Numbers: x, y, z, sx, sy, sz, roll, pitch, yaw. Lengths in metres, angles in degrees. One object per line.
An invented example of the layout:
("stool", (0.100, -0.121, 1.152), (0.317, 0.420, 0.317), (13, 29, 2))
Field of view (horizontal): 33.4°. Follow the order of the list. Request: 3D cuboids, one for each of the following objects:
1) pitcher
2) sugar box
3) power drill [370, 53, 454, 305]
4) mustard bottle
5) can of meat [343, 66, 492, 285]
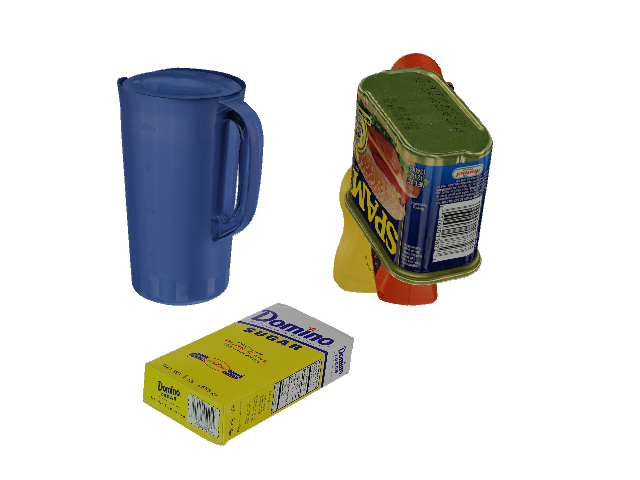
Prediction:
("pitcher", (-0.141, -0.055, 1.140), (0.145, 0.243, 0.149), (-1, 22, -9))
("sugar box", (-0.060, 0.111, 0.935), (0.093, 0.048, 0.175), (23, 31, 31))
("power drill", (0.080, -0.041, 0.889), (0.057, 0.188, 0.184), (4, 33, -1))
("mustard bottle", (0.069, -0.038, 1.214), (0.096, 0.192, 0.058), (-1, 17, -14))
("can of meat", (0.055, -0.039, 0.608), (0.057, 0.084, 0.102), (-10, 39, -17))
